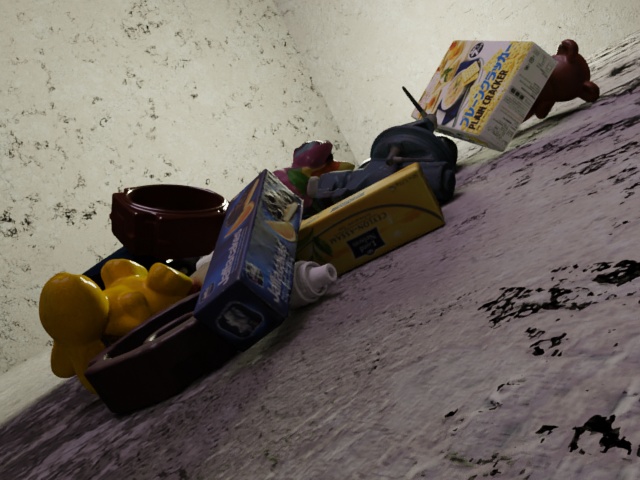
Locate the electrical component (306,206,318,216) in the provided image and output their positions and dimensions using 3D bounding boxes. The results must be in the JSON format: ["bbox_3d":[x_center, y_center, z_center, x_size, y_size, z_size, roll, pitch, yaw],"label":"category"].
[{"bbox_3d":[-0.015,-0.041,1.098,0.102,0.078,0.045,-25,27,53],"label":"electrical component"}]

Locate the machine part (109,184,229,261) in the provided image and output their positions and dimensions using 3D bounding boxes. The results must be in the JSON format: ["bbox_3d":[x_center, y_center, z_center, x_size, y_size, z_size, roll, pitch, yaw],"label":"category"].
[{"bbox_3d":[-0.268,-0.040,0.990,0.201,0.087,0.201,-5,22,-36],"label":"machine part"}]

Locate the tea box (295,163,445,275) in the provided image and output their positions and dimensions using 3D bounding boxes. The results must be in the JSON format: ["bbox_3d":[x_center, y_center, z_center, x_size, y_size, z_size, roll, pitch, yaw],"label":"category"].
[{"bbox_3d":[0.050,-0.018,0.611,0.170,0.068,0.098,-26,6,13],"label":"tea box"}]

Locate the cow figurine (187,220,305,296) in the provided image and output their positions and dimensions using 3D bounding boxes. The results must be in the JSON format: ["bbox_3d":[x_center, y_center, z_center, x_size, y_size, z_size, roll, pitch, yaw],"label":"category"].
[{"bbox_3d":[-0.083,0.034,0.730,0.195,0.085,0.127,-28,12,15],"label":"cow figurine"}]

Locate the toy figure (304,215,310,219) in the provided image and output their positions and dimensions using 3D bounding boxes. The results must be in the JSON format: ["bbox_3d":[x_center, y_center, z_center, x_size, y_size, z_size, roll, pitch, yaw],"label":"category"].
[{"bbox_3d":[-0.061,-0.008,1.080,0.064,0.058,0.154,14,-23,-33],"label":"toy figure"}]

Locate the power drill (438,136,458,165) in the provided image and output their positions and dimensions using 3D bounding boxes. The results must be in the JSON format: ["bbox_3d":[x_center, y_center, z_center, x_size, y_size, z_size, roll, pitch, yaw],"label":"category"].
[{"bbox_3d":[0.158,-0.124,0.992,0.207,0.086,0.232,-20,11,12],"label":"power drill"}]

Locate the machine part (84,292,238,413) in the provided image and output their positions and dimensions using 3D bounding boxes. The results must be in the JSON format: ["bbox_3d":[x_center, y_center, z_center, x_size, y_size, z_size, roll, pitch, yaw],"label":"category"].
[{"bbox_3d":[-0.141,0.102,0.540,0.179,0.056,0.179,-28,8,4],"label":"machine part"}]

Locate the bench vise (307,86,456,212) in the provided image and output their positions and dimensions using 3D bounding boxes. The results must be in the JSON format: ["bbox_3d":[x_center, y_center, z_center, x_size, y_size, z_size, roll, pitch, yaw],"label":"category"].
[{"bbox_3d":[0.100,-0.106,0.765,0.224,0.128,0.240,-12,33,43],"label":"bench vise"}]

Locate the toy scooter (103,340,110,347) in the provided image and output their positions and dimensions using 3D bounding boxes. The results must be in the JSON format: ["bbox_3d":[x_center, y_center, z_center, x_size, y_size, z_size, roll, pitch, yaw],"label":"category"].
[{"bbox_3d":[-0.316,0.142,0.897,0.184,0.075,0.135,-27,6,-9],"label":"toy scooter"}]

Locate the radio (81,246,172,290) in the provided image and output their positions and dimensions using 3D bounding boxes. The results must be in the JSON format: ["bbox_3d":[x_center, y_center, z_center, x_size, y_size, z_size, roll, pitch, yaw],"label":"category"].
[{"bbox_3d":[-0.349,0.053,1.005,0.131,0.073,0.230,-20,15,12],"label":"radio"}]

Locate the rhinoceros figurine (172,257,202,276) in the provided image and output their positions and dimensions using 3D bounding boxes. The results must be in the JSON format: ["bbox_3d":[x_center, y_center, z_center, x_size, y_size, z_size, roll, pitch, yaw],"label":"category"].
[{"bbox_3d":[-0.235,0.067,1.002,0.073,0.112,0.190,17,5,12],"label":"rhinoceros figurine"}]

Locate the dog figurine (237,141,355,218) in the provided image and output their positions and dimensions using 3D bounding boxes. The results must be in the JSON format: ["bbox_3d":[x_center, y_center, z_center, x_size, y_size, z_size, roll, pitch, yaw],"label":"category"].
[{"bbox_3d":[-0.041,-0.078,0.961,0.219,0.108,0.192,-33,45,24],"label":"dog figurine"}]

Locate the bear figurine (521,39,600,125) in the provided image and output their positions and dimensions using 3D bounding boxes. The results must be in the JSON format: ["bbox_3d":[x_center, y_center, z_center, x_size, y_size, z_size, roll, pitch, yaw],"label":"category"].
[{"bbox_3d":[0.364,-0.251,0.912,0.132,0.120,0.196,-32,11,2],"label":"bear figurine"}]

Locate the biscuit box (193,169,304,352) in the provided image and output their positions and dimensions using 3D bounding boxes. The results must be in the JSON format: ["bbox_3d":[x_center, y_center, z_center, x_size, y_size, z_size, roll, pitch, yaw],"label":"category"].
[{"bbox_3d":[-0.062,0.010,0.515,0.063,0.059,0.203,-38,25,23],"label":"biscuit box"}]

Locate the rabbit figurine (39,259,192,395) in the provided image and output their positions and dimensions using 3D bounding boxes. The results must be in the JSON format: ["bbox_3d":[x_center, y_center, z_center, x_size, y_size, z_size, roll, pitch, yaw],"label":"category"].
[{"bbox_3d":[-0.257,0.090,0.626,0.122,0.162,0.173,17,-7,22],"label":"rabbit figurine"}]

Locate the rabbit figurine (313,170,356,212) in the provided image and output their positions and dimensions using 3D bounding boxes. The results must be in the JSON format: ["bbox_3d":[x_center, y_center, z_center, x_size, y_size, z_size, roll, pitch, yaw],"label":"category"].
[{"bbox_3d":[0.025,-0.090,1.158,0.159,0.121,0.170,-14,29,-35],"label":"rabbit figurine"}]
